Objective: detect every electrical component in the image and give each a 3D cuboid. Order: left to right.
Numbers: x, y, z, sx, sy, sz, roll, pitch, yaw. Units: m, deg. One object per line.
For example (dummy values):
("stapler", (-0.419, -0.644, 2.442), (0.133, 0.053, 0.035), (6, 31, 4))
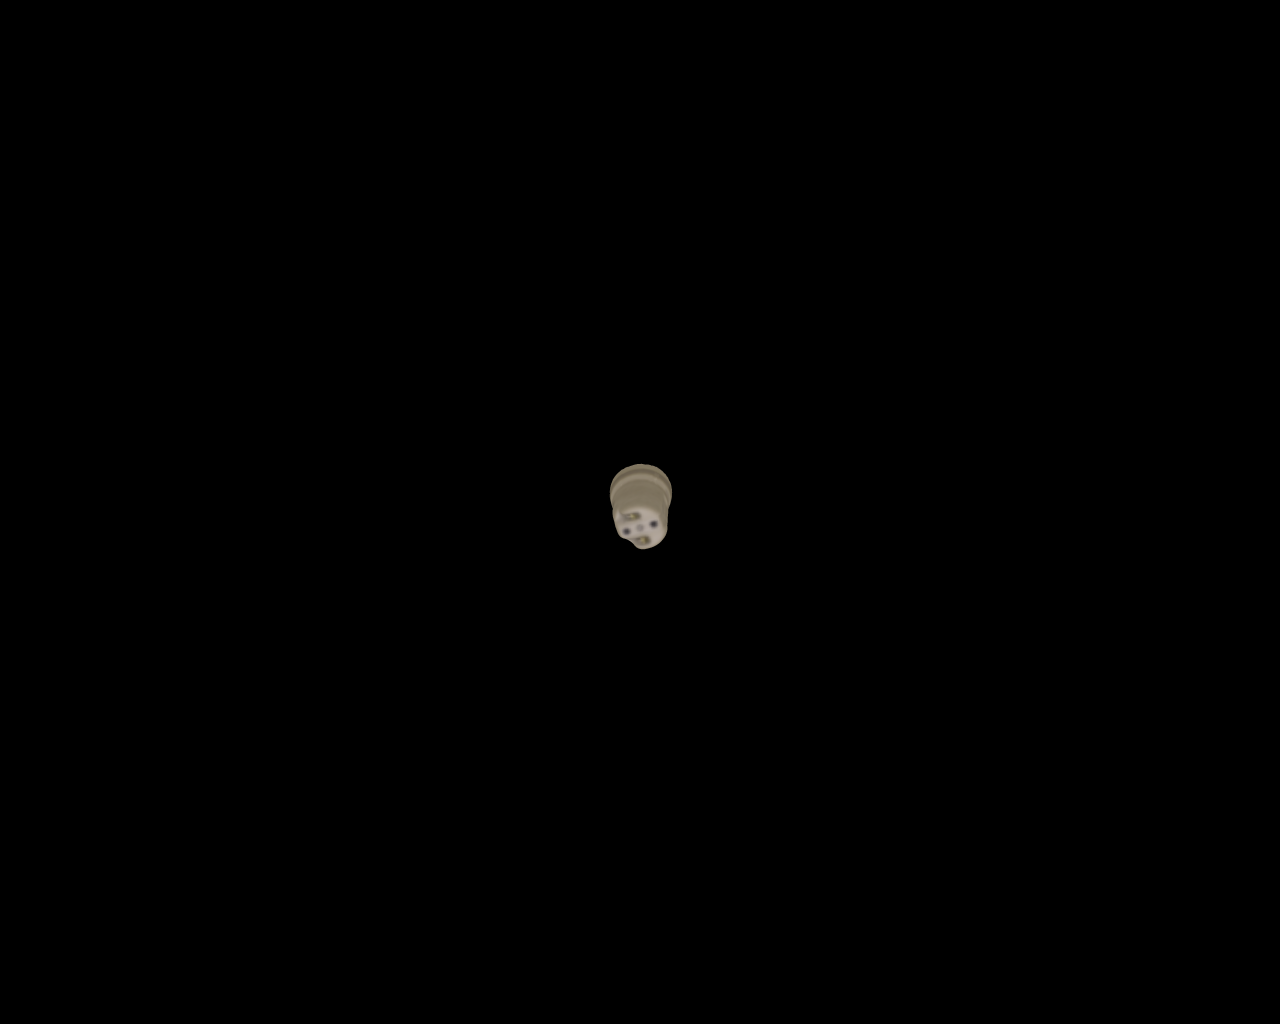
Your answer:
("electrical component", (0.001, -0.003, 0.650), (0.040, 0.040, 0.046), (0, 33, 0))
